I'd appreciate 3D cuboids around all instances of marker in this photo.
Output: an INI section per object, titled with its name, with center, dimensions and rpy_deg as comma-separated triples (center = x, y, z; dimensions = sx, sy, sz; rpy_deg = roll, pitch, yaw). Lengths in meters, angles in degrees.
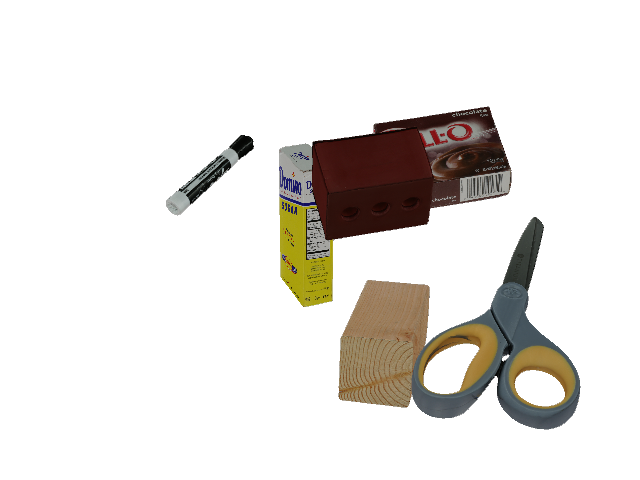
[marker]
center = -0.107, -0.067, 1.058
dimensions = 0.020, 0.020, 0.121
rpy_deg = 0, 37, 47

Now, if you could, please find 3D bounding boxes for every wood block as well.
[wood block]
center = 0.087, 0.130, 1.396
dimensions = 0.091, 0.090, 0.206
rpy_deg = 5, 19, 10

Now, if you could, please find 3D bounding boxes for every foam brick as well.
[foam brick]
center = 0.036, -0.040, 0.754
dimensions = 0.078, 0.051, 0.053
rpy_deg = -10, -39, -8

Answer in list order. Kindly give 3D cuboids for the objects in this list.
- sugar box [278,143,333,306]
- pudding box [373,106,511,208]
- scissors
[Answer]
[sugar box]
center = -0.018, -0.019, 1.288
dimensions = 0.048, 0.176, 0.093
rpy_deg = -11, 25, -18
[pudding box]
center = 0.110, -0.074, 0.976
dimensions = 0.113, 0.090, 0.039
rpy_deg = -8, -42, -1
[scissors]
center = 0.124, 0.045, 0.611
dimensions = 0.096, 0.016, 0.201
rpy_deg = 21, 39, 28
